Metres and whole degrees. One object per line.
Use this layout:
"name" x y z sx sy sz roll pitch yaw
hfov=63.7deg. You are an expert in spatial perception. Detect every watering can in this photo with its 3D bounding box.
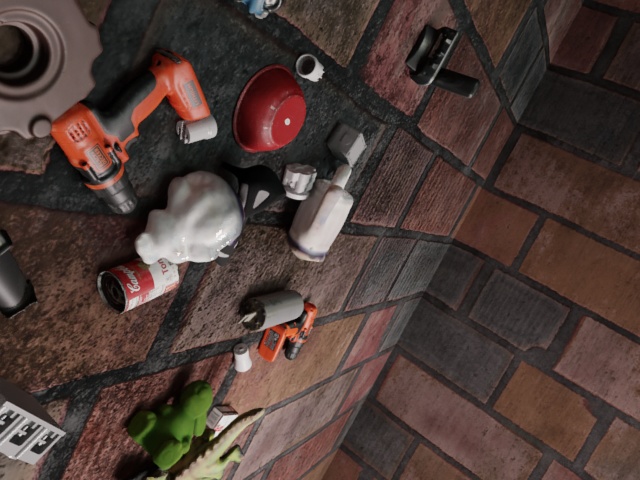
"watering can" 0.003 -0.055 1.087 0.222 0.104 0.351 -63 -179 13

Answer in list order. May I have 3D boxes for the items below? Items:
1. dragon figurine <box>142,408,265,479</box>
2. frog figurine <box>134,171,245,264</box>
"dragon figurine" -0.304 0.507 1.131 0.244 0.123 0.403 -12 146 -55
"frog figurine" -0.201 -0.030 0.781 0.161 0.122 0.136 -22 104 -41
